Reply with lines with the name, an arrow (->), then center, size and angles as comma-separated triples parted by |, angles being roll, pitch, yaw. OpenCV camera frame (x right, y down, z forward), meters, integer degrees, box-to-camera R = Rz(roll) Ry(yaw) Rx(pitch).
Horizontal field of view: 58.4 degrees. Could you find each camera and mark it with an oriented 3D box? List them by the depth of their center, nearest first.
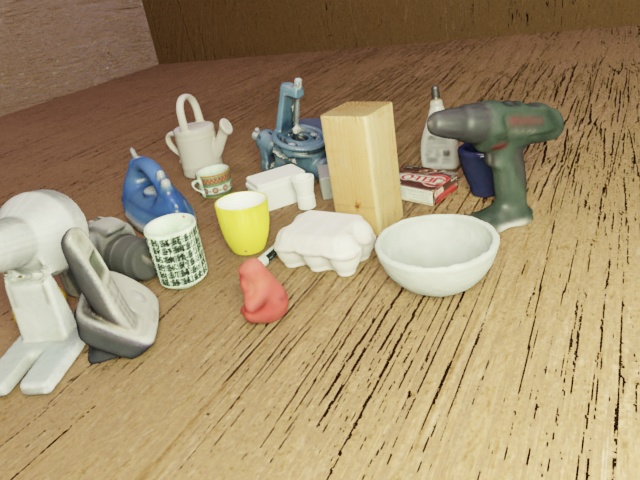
camera -> -0.337, 0.023, 0.933 | 0.136, 0.101, 0.143 | 10, 32, 35

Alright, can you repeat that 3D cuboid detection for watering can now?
watering can -> -0.293, -0.256, 1.378 | 0.173, 0.194, 0.101 | -10, 26, -1

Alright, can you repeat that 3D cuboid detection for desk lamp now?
desk lamp -> -0.381, 0.058, 0.749 | 0.118, 0.214, 0.203 | -7, 26, 6

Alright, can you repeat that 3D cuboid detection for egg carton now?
egg carton -> 0.008, 0.003, 0.895 | 0.149, 0.069, 0.107 | 7, 30, 29

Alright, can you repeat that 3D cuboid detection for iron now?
iron -> -0.315, -0.094, 1.117 | 0.119, 0.142, 0.257 | -24, 30, -27

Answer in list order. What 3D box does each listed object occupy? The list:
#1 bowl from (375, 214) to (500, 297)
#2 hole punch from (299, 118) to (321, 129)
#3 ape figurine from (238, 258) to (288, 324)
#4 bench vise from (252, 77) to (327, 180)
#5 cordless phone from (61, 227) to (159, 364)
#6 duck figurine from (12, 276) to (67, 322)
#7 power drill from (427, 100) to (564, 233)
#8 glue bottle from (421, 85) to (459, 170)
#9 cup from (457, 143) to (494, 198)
bowl -> 0.161, 0.030, 0.785 | 0.167, 0.075, 0.167 | -7, 26, 4
hole punch -> -0.028, -0.235, 1.366 | 0.108, 0.091, 0.101 | -6, 26, 7
ape figurine -> -0.085, 0.066, 0.774 | 0.076, 0.092, 0.078 | -2, 27, 16
bench vise -> -0.080, -0.239, 1.243 | 0.206, 0.220, 0.122 | 3, 29, 23
cordless phone -> -0.281, 0.054, 0.756 | 0.094, 0.185, 0.147 | -14, 26, -8
duck figurine -> -0.441, 0.075, 0.880 | 0.077, 0.086, 0.104 | -11, 26, -3
power drill -> 0.275, -0.120, 0.898 | 0.230, 0.209, 0.075 | -17, 27, -16
glue bottle -> 0.242, -0.230, 1.172 | 0.078, 0.173, 0.037 | 5, 30, 27
cup -> 0.304, -0.132, 1.043 | 0.091, 0.095, 0.118 | 10, 32, 34
